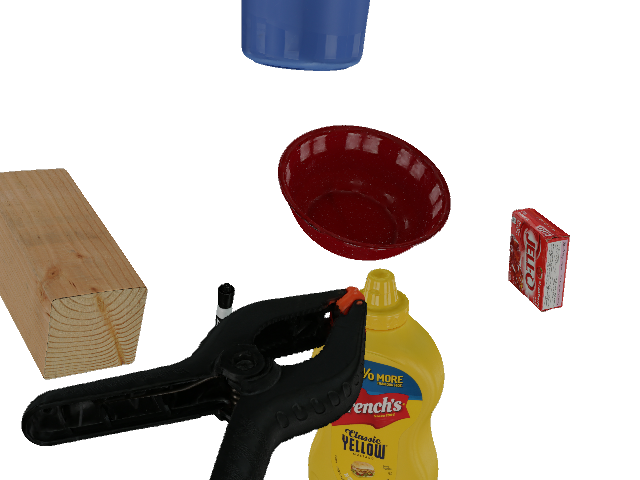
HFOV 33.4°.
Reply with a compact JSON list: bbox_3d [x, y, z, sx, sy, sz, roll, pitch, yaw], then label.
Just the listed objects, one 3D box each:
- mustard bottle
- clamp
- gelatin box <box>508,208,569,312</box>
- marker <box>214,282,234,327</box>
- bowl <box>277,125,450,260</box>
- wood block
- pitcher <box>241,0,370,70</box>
[{"bbox_3d":[0.040,0.108,0.773,0.096,0.192,0.058,11,28,20],"label":"mustard bottle"},{"bbox_3d":[-0.031,0.075,0.476,0.171,0.039,0.120,-26,50,-31],"label":"clamp"},{"bbox_3d":[0.231,0.020,1.140,0.030,0.089,0.073,-11,29,-17],"label":"gelatin box"},{"bbox_3d":[-0.110,0.097,1.200,0.020,0.121,0.020,6,37,-5],"label":"marker"},{"bbox_3d":[0.035,-0.034,0.985,0.162,0.162,0.055,0,-43,-16],"label":"bowl"},{"bbox_3d":[-0.249,0.024,1.005,0.090,0.091,0.206,-7,38,-33],"label":"wood block"},{"bbox_3d":[-0.002,-0.270,0.903,0.145,0.243,0.149,6,18,7],"label":"pitcher"}]
